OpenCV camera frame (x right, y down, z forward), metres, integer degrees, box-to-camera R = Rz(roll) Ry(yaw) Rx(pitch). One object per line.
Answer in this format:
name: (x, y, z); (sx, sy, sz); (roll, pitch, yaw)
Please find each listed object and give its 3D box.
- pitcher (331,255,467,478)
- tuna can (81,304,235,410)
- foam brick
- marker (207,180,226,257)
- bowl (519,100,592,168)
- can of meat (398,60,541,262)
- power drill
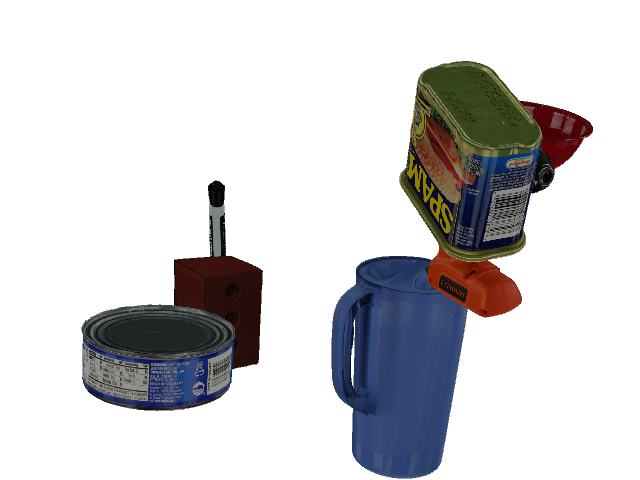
pitcher: (0.089, 0.148, 1.231); (0.149, 0.243, 0.145); (6, 16, 6)
tuna can: (-0.092, 0.065, 0.604); (0.086, 0.034, 0.086); (4, 14, -1)
foam brick: (-0.080, 0.055, 0.825); (0.052, 0.078, 0.051); (-6, 15, -34)
marker: (-0.116, -0.017, 1.196); (0.020, 0.121, 0.020); (2, 41, -2)
bowl: (0.227, -0.116, 1.227); (0.162, 0.055, 0.162); (4, 23, -2)
can of meat: (0.093, -0.052, 0.668); (0.057, 0.084, 0.102); (-10, 42, -16)
power drill: (0.157, -0.024, 1.032); (0.057, 0.188, 0.185); (-16, 27, -25)
